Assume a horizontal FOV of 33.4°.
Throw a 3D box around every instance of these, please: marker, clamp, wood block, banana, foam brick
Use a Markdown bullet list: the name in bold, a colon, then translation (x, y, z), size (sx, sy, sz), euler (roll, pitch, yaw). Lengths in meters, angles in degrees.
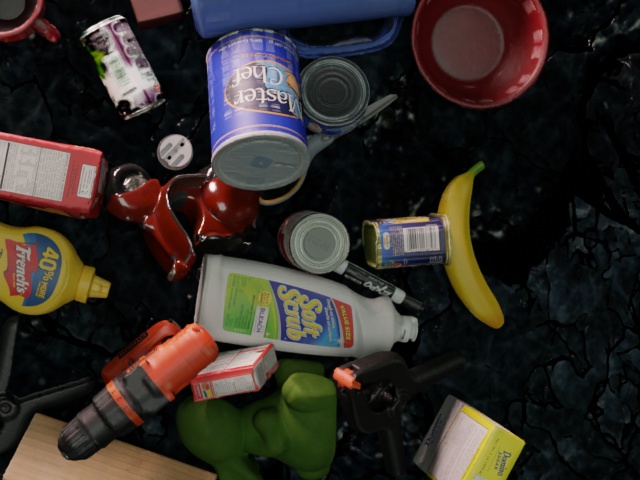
- **marker**: translation (0.068, 0.053, 1.235), size (0.121, 0.020, 0.020), euler (28, 88, -9)
- **clamp**: translation (-0.346, 0.168, 1.168), size (0.171, 0.039, 0.120), euler (-40, 96, -5)
- **wood block**: translation (-0.225, 0.273, 1.137), size (0.206, 0.090, 0.091), euler (19, 134, -1)
- **clamp**: translation (0.076, 0.185, 1.181), size (0.209, 0.036, 0.164), euler (21, 94, -51)
- **banana**: translation (0.172, 0.009, 1.239), size (0.069, 0.037, 0.198), euler (-7, 94, -8)
- **foam brick**: translation (-0.185, -0.275, 1.165), size (0.051, 0.053, 0.078), euler (-18, 94, -7)

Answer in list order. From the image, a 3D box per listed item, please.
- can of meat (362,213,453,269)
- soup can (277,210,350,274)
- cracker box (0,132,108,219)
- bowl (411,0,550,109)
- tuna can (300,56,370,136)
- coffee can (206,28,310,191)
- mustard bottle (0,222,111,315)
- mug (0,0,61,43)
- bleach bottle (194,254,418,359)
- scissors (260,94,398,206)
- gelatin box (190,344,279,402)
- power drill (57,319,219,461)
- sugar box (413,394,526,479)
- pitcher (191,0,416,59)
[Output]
- **can of meat**: translation (0.096, 0.001, 1.196), size (0.084, 0.102, 0.057), euler (-4, 94, -6)
- **soup can**: translation (-0.008, 0.001, 1.179), size (0.068, 0.102, 0.068), euler (0, 93, -9)
- **cracker box**: translation (-0.330, -0.073, 1.097), size (0.213, 0.164, 0.072), euler (10, 89, -9)
- **bowl**: translation (0.176, -0.228, 1.219), size (0.162, 0.055, 0.162), euler (0, 93, -9)
- **tuna can**: translation (0.013, -0.162, 1.199), size (0.086, 0.034, 0.086), euler (1, 78, -5)
- **coffee can**: translation (-0.067, -0.138, 1.134), size (0.102, 0.103, 0.140), euler (-1, 61, -9)
- **mustard bottle**: translation (-0.322, 0.030, 1.156), size (0.191, 0.058, 0.096), euler (16, 87, -9)
- **mug**: translation (-0.325, -0.248, 1.130), size (0.117, 0.081, 0.093), euler (33, 87, -9)
- **bleach bottle**: translation (-0.011, 0.078, 1.203), size (0.250, 0.068, 0.102), euler (8, 93, -11)
- **scissors**: translation (-0.012, -0.126, 1.216), size (0.096, 0.016, 0.201), euler (44, 86, -8)
- **gelatin box**: translation (-0.090, 0.141, 1.139), size (0.073, 0.089, 0.030), euler (-12, 98, 14)
- **power drill**: translation (-0.191, 0.150, 1.116), size (0.184, 0.188, 0.057), euler (-37, 99, -7)
- **sugar box**: translation (0.161, 0.235, 1.178), size (0.048, 0.176, 0.093), euler (29, 89, -7)
- **pitcher**: translation (-0.021, -0.281, 1.160), size (0.242, 0.145, 0.149), euler (-11, 82, -4)
